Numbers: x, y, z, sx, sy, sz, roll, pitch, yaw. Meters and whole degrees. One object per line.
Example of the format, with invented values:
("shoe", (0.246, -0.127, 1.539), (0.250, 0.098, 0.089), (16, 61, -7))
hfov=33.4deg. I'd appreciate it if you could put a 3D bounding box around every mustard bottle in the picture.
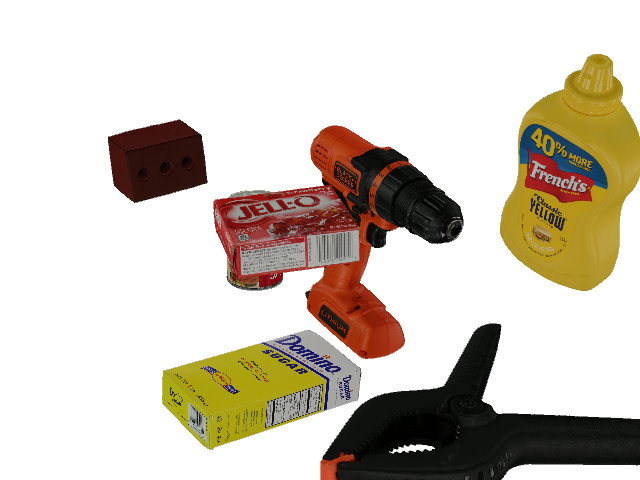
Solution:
("mustard bottle", (0.192, -0.056, 0.805), (0.058, 0.192, 0.096), (-30, 52, -30))

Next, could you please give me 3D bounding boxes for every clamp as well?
("clamp", (0.083, 0.105, 0.626), (0.209, 0.036, 0.165), (-10, 24, -27))

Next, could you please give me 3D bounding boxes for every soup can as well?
("soup can", (-0.077, -0.001, 1.259), (0.068, 0.102, 0.068), (1, 24, -1))

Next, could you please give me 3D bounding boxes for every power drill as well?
("power drill", (0.051, 0.009, 0.956), (0.057, 0.188, 0.185), (-12, 34, -32))

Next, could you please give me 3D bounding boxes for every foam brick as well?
("foam brick", (-0.155, -0.076, 1.014), (0.078, 0.053, 0.051), (-18, 31, -24))

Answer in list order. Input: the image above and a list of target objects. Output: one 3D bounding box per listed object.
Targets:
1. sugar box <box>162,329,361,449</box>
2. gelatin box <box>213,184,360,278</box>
("sugar box", (-0.057, 0.142, 1.050), (0.175, 0.048, 0.093), (-16, 32, -32))
("gelatin box", (-0.024, -0.008, 0.739), (0.089, 0.030, 0.073), (-7, 28, -13))
